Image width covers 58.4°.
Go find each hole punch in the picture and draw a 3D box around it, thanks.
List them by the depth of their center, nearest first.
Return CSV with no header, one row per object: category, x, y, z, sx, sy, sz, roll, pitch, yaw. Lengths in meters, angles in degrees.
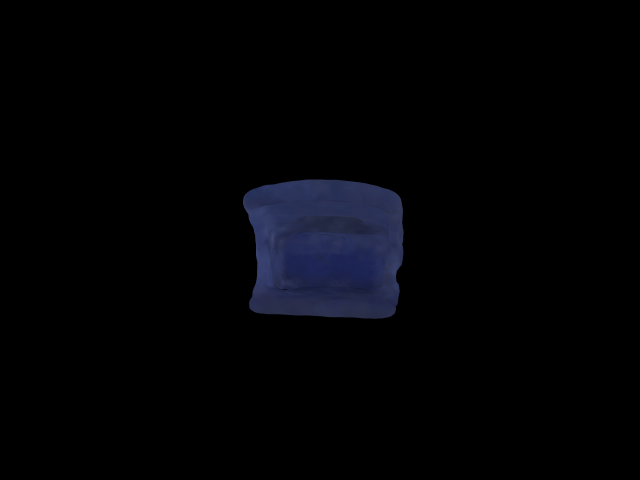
hole punch,0.004,0.001,0.400,0.108,0.091,0.101,1,9,8
